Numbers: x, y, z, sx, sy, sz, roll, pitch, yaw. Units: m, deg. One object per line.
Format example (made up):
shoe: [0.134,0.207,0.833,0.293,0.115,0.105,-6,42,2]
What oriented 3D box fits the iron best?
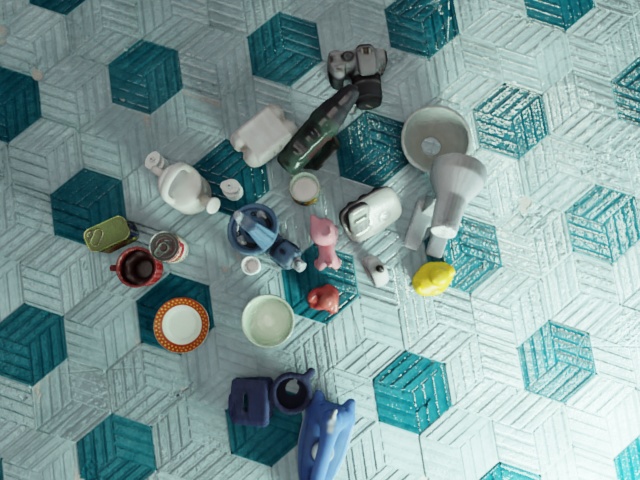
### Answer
iron: [0.005,0.473,1.256,0.118,0.141,0.258,13,84,1]

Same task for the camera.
camera: [0.093,-0.385,1.362,0.143,0.101,0.137,-6,84,-1]

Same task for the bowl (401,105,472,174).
bowl: [0.270,-0.230,1.361,0.167,0.074,0.167,0,84,0]

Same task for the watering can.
watering can: [-0.303,-0.119,1.286,0.173,0.194,0.101,10,84,1]

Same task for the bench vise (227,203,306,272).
bench vise: [-0.116,-0.014,1.264,0.207,0.219,0.121,20,85,2]

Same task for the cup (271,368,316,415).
cup: [-0.054,0.329,1.293,0.091,0.095,0.118,42,86,4]

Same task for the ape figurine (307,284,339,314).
ape figurine: [0.012,0.138,1.314,0.076,0.092,0.078,-42,86,-4]

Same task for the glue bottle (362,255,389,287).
glue bottle: [0.127,0.067,1.281,0.037,0.173,0.078,-32,85,-3]

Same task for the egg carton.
egg carton: [-0.131,-0.247,1.362,0.150,0.069,0.107,-41,86,-4]

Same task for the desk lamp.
desk lamp: [0.278,-0.073,1.275,0.118,0.213,0.203,18,84,2]

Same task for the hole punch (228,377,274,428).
hole punch: [-0.157,0.366,1.291,0.101,0.091,0.109,-1,84,0]

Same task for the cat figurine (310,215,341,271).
cat figurine: [0.012,0.005,1.314,0.067,0.117,0.128,-9,84,-1]

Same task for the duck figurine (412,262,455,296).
duck figurine: [0.266,0.088,1.323,0.104,0.086,0.077,-28,85,-3]

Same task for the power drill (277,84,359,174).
power drill: [-0.001,-0.235,1.292,0.075,0.208,0.230,42,86,4]

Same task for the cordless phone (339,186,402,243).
cordless phone: [0.116,-0.067,1.288,0.147,0.185,0.094,-34,85,-3]
